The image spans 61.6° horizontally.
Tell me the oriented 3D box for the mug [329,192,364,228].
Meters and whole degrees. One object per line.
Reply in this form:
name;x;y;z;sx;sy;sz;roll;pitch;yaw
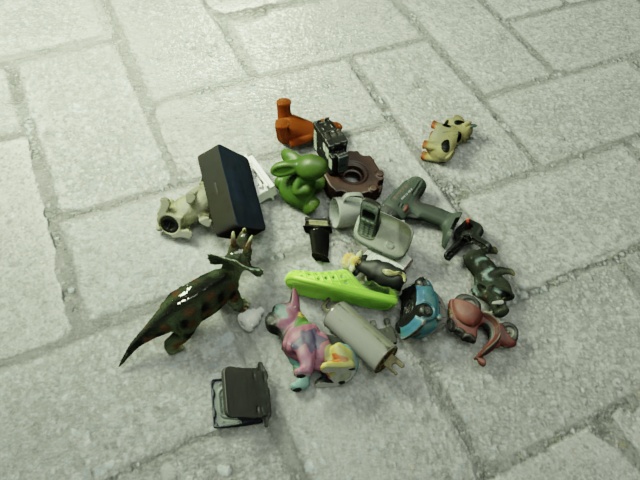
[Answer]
mug;0.088;-0.085;1.426;0.107;0.109;0.081;-4;42;-21

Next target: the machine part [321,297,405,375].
machine part;0.091;0.219;1.227;0.079;0.079;0.243;-37;59;-26

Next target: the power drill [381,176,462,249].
power drill;0.261;-0.056;1.444;0.207;0.085;0.232;25;60;18

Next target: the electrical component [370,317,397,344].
electrical component;0.152;0.230;1.271;0.063;0.021;0.094;-7;57;-11

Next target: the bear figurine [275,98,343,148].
bear figurine;-0.029;-0.326;1.558;0.196;0.131;0.120;3;62;3

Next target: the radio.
radio;-0.222;-0.117;1.366;0.073;0.131;0.229;-23;72;26

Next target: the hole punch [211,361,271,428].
hole punch;-0.171;0.336;1.141;0.115;0.092;0.142;14;48;-33

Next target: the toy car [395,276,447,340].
toy car;0.249;0.172;1.282;0.103;0.109;0.162;28;43;-15

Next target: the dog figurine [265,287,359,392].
dog figurine;-0.022;0.216;1.214;0.192;0.108;0.219;-7;55;-9

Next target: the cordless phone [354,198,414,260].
cordless phone;0.159;-0.039;1.302;0.147;0.184;0.089;26;70;14

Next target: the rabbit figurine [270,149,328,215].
rabbit figurine;-0.043;-0.176;1.411;0.159;0.170;0.121;31;55;-7

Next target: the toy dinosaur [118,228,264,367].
toy dinosaur;-0.274;0.133;1.190;0.131;0.192;0.405;39;60;20

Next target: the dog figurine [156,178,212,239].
dog figurine;-0.334;-0.097;1.409;0.172;0.121;0.191;-11;26;14

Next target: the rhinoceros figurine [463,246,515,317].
rhinoceros figurine;0.428;0.103;1.353;0.112;0.073;0.190;-11;58;-15

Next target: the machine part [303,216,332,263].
machine part;-0.003;-0.004;1.401;0.084;0.039;0.139;3;54;-14

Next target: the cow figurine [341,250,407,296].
cow figurine;0.127;0.074;1.292;0.167;0.098;0.068;21;78;9

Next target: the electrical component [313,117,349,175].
electrical component;0.032;-0.247;1.454;0.058;0.114;0.134;-22;60;-13

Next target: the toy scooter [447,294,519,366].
toy scooter;0.372;0.219;1.272;0.184;0.075;0.135;33;61;9

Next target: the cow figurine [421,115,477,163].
cow figurine;0.390;-0.307;1.612;0.127;0.085;0.195;21;55;15

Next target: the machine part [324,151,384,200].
machine part;0.090;-0.174;1.510;0.179;0.056;0.179;2;56;-3
